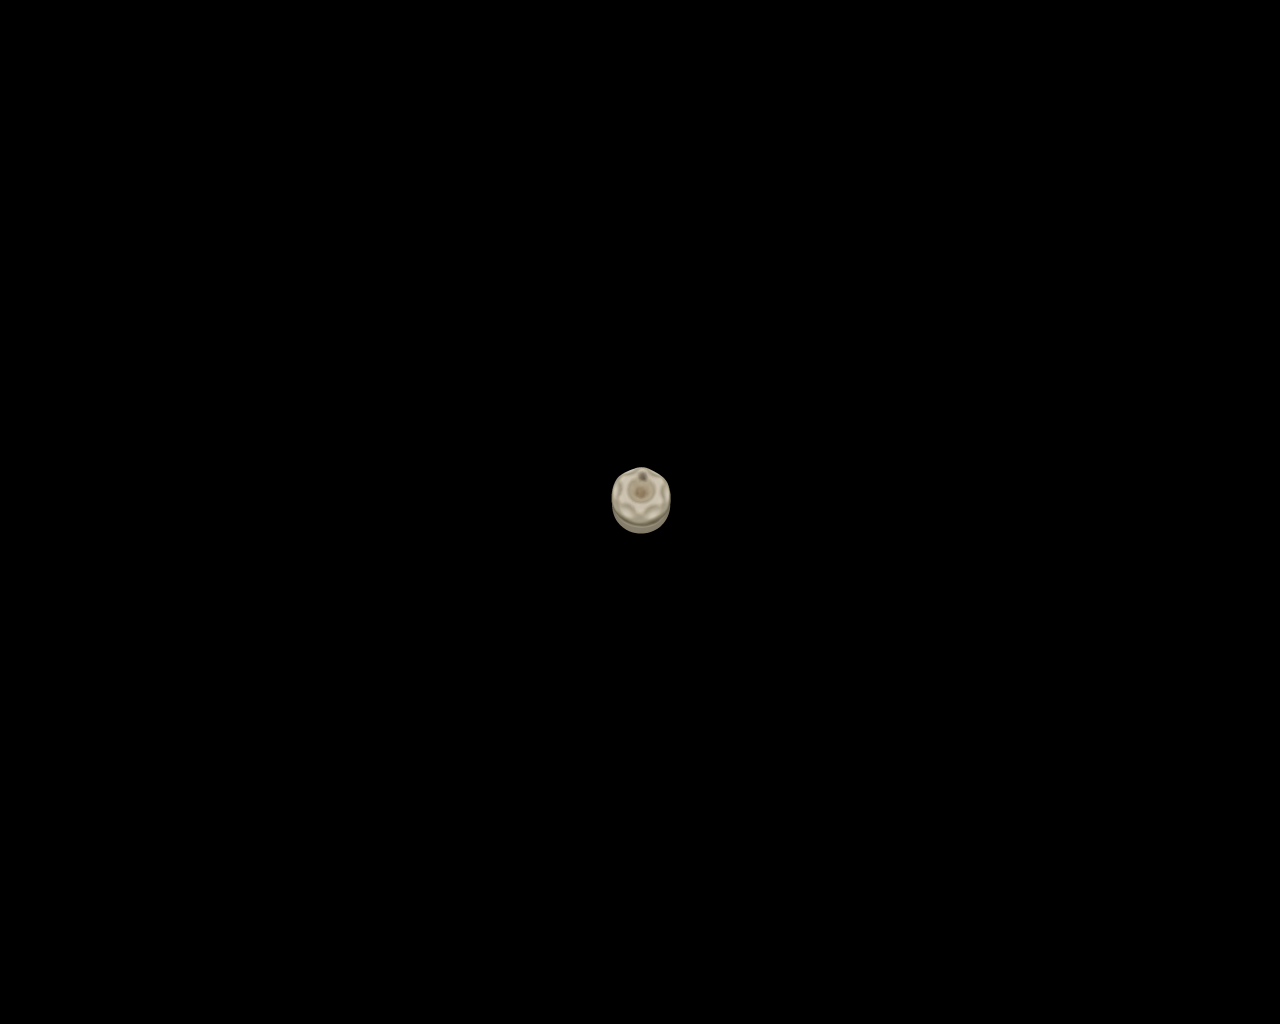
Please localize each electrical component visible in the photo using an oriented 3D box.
[{"bbox_3d":[0.001,-0.003,0.650,0.035,0.035,0.061,0,-20,0],"label":"electrical component"}]
